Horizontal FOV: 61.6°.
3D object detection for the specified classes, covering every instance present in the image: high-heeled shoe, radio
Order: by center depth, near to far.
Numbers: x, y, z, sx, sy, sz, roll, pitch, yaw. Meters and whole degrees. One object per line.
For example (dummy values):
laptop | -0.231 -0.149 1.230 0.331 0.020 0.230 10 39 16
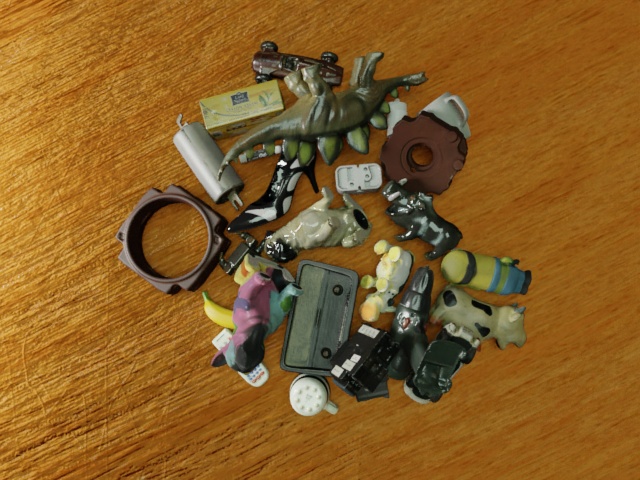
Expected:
radio | 0.003 0.162 1.110 0.131 0.073 0.229 10 87 4
high-heeled shoe | -0.106 -0.123 1.122 0.249 0.086 0.145 -29 105 -20

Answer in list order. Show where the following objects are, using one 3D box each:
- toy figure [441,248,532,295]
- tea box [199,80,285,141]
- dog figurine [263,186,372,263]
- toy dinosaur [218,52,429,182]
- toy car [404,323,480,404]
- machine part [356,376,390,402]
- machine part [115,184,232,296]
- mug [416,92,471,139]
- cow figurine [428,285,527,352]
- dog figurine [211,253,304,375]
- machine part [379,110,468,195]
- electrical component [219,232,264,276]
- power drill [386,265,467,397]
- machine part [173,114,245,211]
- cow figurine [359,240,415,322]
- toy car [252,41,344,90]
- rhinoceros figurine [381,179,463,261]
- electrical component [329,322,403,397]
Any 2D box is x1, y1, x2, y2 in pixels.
toy figure | 0.338 0.065 1.096 0.180 0.089 0.082 15 78 6
tea box | -0.159 -0.274 1.145 0.170 0.098 0.068 -16 85 0
dog figurine | -0.004 -0.007 1.130 0.190 0.172 0.121 -35 42 33
toy dinosaur | 0.005 -0.248 1.072 0.472 0.105 0.198 -18 101 -9
toy car | 0.239 0.246 1.067 0.073 0.056 0.201 31 116 3
machine part | 0.098 0.263 1.116 0.084 0.039 0.138 -9 86 7
machine part | -0.308 -0.001 1.134 0.201 0.087 0.201 36 89 5
mug | 0.272 -0.249 1.123 0.081 0.109 0.107 -39 95 -33
cow figurine | 0.329 0.159 1.094 0.195 0.085 0.127 30 93 6
dog figurine | -0.138 0.156 1.065 0.108 0.192 0.219 24 99 -27
machine part | 0.210 -0.172 1.103 0.180 0.056 0.179 7 114 17
electrical component | -0.165 0.029 1.132 0.045 0.078 0.102 38 93 28
power drill | 0.191 0.178 1.011 0.086 0.207 0.232 17 101 -21
machine part | -0.238 -0.164 1.150 0.079 0.079 0.243 -36 84 -1
cow figurine | 0.139 0.092 1.111 0.068 0.098 0.167 20 89 45
toy car | -0.050 -0.376 1.173 0.202 0.053 0.089 11 82 5
rhinoceros figurine | 0.201 -0.044 1.093 0.190 0.112 0.073 40 48 -1
electrical component | 0.080 0.227 1.018 0.058 0.115 0.134 43 79 -15
